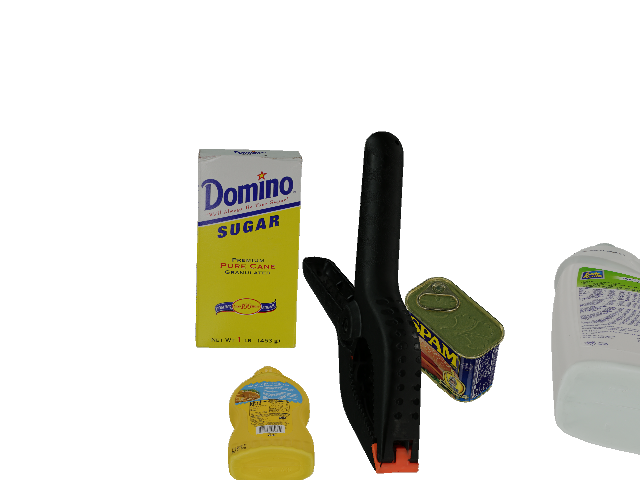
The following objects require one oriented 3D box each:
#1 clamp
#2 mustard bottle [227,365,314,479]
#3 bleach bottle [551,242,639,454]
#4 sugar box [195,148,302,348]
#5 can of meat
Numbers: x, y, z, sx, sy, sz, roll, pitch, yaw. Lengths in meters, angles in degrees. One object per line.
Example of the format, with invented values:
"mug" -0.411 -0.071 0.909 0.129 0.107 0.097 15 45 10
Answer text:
"clamp" 0.034 0.046 0.692 0.036 0.210 0.165 2 -41 -18
"mustard bottle" -0.060 0.207 1.256 0.096 0.058 0.191 -3 27 -3
"bleach bottle" 0.228 0.064 0.809 0.102 0.068 0.250 10 24 9
"sugar box" -0.066 0.008 0.960 0.093 0.176 0.048 0 14 -6
"can of meat" 0.129 0.100 1.056 0.057 0.084 0.102 -31 54 -24
